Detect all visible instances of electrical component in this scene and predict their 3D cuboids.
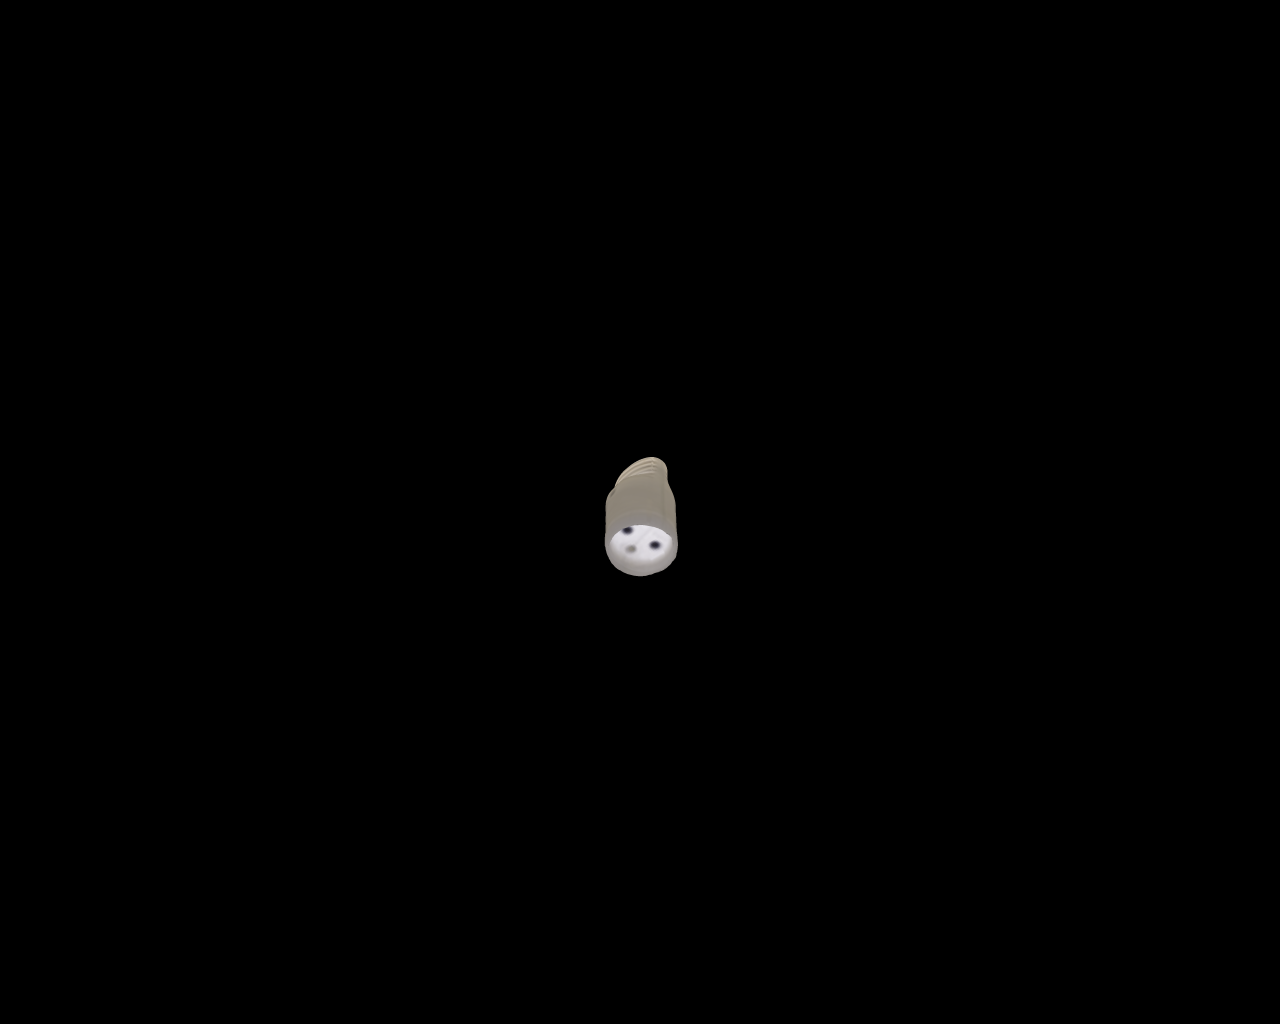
[{"bbox_3d":[0.001,-0.003,0.650,0.043,0.043,0.081,0,39,0],"label":"electrical component"}]
